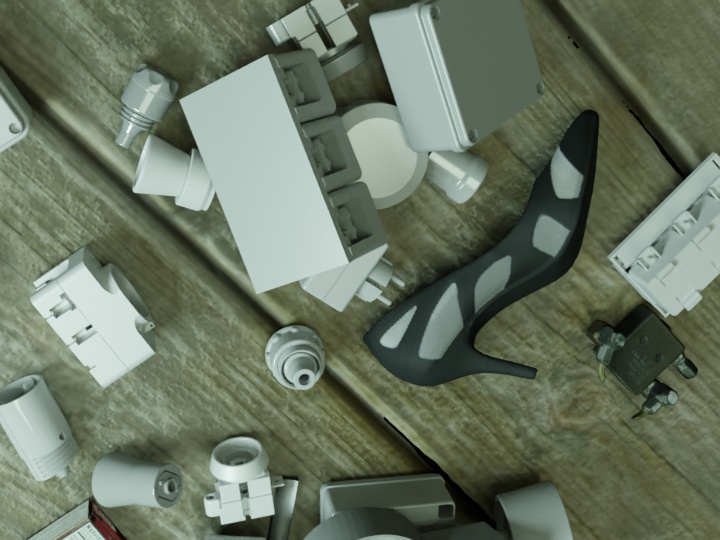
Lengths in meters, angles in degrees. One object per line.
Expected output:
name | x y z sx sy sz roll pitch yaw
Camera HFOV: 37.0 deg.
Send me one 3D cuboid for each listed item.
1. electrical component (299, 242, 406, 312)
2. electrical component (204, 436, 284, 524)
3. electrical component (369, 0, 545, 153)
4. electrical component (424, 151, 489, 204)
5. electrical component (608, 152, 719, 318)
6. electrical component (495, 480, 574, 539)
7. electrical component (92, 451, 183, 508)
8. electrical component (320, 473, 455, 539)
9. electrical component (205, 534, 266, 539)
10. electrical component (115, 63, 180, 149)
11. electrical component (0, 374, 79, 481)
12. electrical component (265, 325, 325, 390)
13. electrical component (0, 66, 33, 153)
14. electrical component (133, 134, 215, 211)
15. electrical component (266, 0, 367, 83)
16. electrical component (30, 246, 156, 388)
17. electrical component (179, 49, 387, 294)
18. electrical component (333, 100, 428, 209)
electrical component | 0.000 0.000 0.845 0.077 0.047 0.065 32 99 -19
electrical component | -0.097 0.171 0.881 0.066 0.048 0.055 -9 117 -9
electrical component | 0.073 -0.154 0.781 0.109 0.056 0.108 -37 116 -38
electrical component | 0.071 -0.080 0.839 0.046 0.040 0.040 33 98 -14
electrical component | 0.278 -0.024 0.889 0.121 0.063 0.079 -45 111 5
electrical component | 0.144 0.239 0.924 0.060 0.108 0.108 -10 109 -3
electrical component | -0.173 0.168 0.848 0.065 0.044 0.044 -1 114 32
electrical component | 0.022 0.236 0.921 0.109 0.056 0.108 -3 108 -11
electrical component | -0.094 0.269 0.875 0.060 0.108 0.108 -2 108 -3
electrical component | -0.158 -0.117 0.781 0.035 0.035 0.061 28 102 -19
electrical component | -0.248 0.126 0.835 0.043 0.043 0.081 -24 111 -4
electrical component | -0.048 0.075 0.851 0.048 0.062 0.048 -4 108 -11
electrical component | -0.294 -0.102 0.744 0.113 0.057 0.078 -32 111 0
electrical component | -0.135 -0.071 0.795 0.055 0.045 0.045 16 103 -17
electrical component | -0.026 -0.169 0.787 0.066 0.048 0.055 -31 104 -1
electrical component | -0.197 0.033 0.812 0.056 0.050 0.089 -34 111 0
electrical component | -0.052 -0.071 0.768 0.089 0.062 0.150 -18 95 36
electrical component | 0.008 -0.090 0.816 0.080 0.051 0.080 -4 108 -11
